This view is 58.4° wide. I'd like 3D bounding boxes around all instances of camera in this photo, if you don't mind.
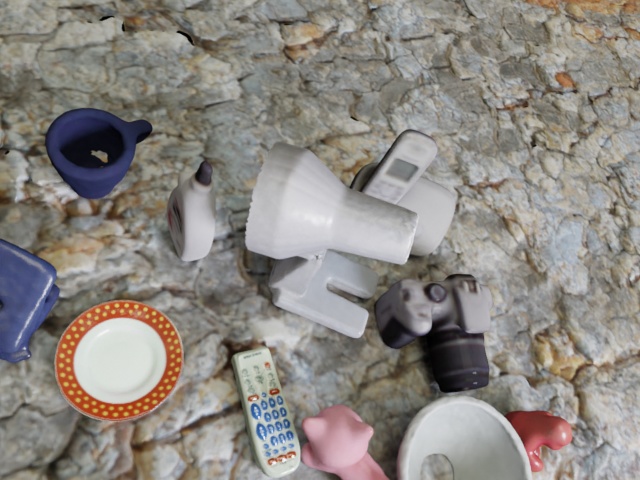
[{"bbox_3d":[0.159,0.118,0.719,0.143,0.100,0.137,2,66,-20],"label":"camera"}]

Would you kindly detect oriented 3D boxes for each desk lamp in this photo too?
[{"bbox_3d":[0.006,0.002,0.647,0.203,0.213,0.118,24,60,-9],"label":"desk lamp"}]

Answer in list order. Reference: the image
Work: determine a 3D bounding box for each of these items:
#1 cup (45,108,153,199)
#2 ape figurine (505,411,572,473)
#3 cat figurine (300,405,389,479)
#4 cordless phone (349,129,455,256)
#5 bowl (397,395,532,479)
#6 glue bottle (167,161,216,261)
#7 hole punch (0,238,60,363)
[{"bbox_3d":[-0.251,-0.095,0.662,0.118,0.094,0.091,-31,80,-30],"label":"cup"},{"bbox_3d":[0.273,0.242,0.711,0.078,0.092,0.076,-37,83,-30],"label":"ape figurine"},{"bbox_3d":[0.032,0.226,0.609,0.128,0.117,0.067,46,59,4],"label":"cat figurine"},{"bbox_3d":[0.121,-0.061,0.738,0.148,0.185,0.094,16,62,-14],"label":"cordless phone"},{"bbox_3d":[0.154,0.269,0.662,0.168,0.074,0.167,9,64,-17],"label":"bowl"},{"bbox_3d":[-0.139,-0.040,0.634,0.037,0.173,0.078,-17,73,-26],"label":"glue bottle"},{"bbox_3d":[-0.324,0.057,0.565,0.109,0.091,0.101,26,60,-8],"label":"hole punch"}]
